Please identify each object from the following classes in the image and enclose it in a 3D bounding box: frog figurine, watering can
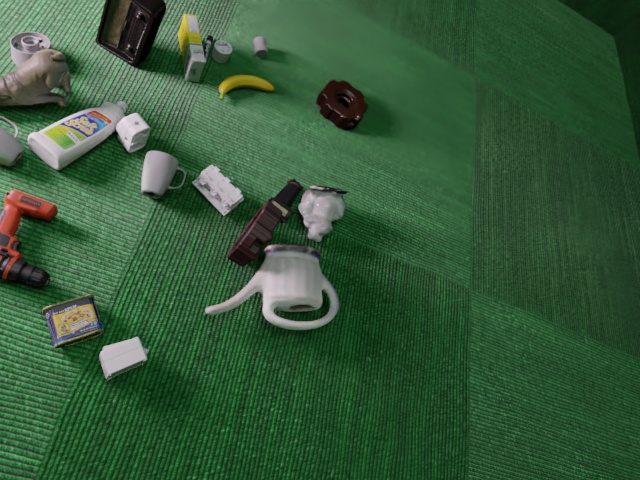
[{"bbox_3d":[0.004,-0.074,1.478,0.137,0.123,0.158,4,100,-36],"label":"frog figurine"},{"bbox_3d":[-0.110,0.111,1.299,0.347,0.102,0.229,10,60,-23],"label":"watering can"}]
